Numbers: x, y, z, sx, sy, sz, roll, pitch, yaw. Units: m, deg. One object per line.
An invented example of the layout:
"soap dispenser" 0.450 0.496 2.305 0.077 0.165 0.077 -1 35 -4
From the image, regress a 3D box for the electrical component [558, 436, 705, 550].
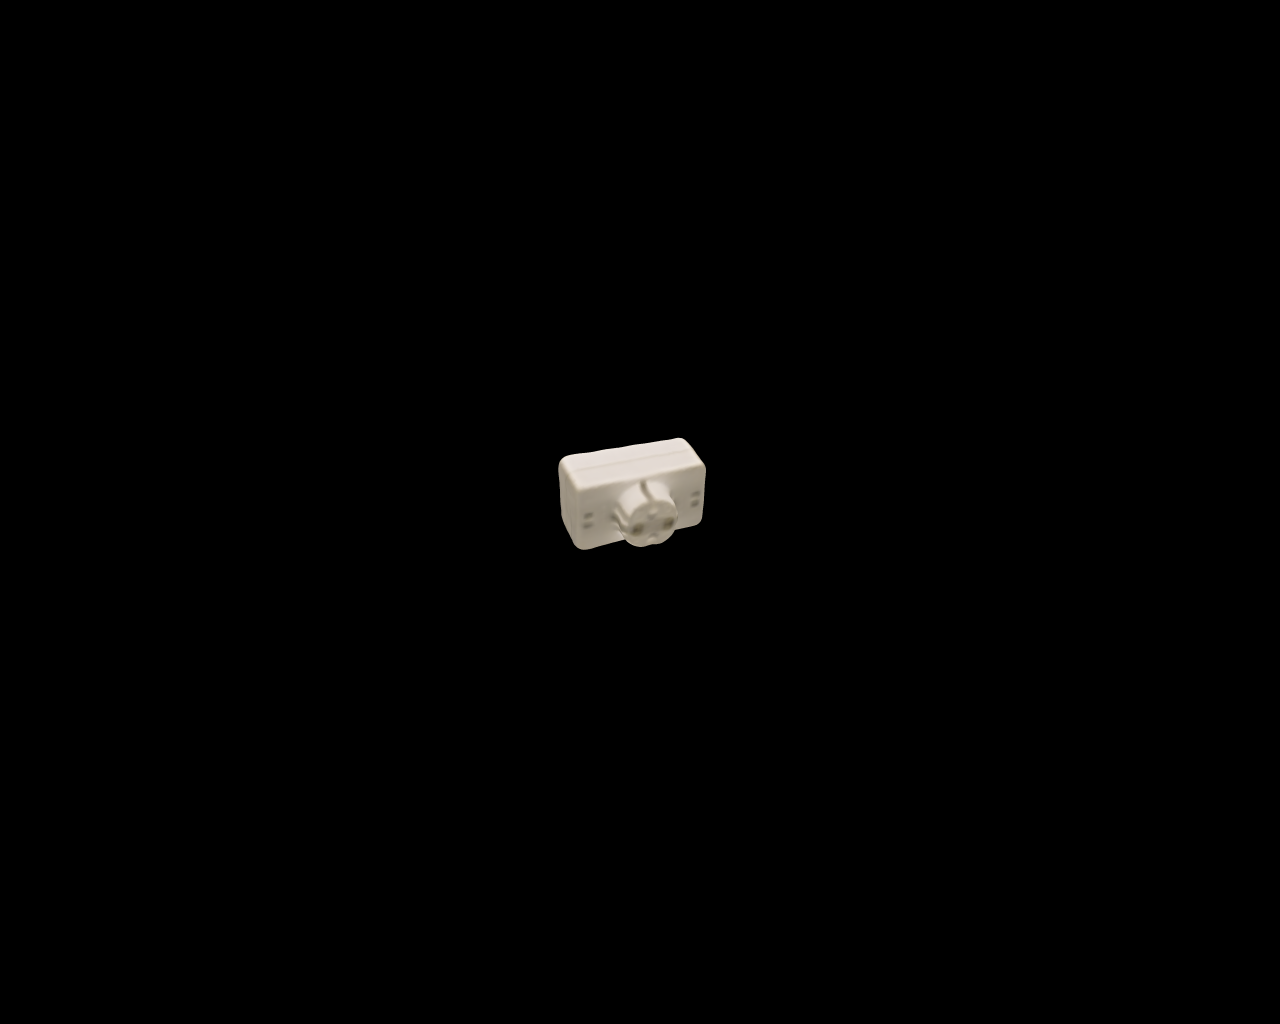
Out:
"electrical component" 0.001 -0.003 0.650 0.083 0.047 0.076 -11 36 -16
